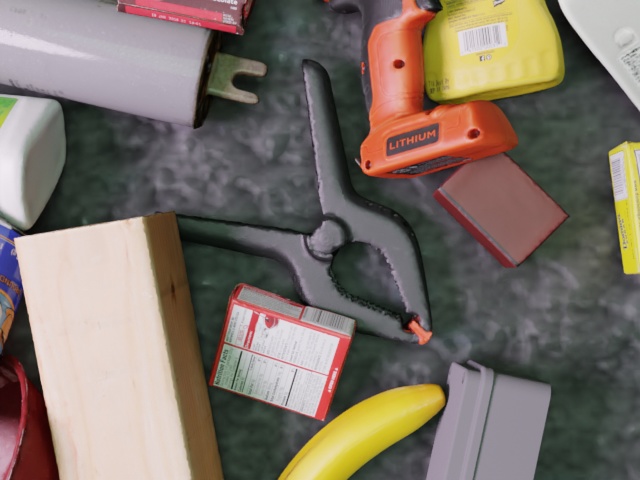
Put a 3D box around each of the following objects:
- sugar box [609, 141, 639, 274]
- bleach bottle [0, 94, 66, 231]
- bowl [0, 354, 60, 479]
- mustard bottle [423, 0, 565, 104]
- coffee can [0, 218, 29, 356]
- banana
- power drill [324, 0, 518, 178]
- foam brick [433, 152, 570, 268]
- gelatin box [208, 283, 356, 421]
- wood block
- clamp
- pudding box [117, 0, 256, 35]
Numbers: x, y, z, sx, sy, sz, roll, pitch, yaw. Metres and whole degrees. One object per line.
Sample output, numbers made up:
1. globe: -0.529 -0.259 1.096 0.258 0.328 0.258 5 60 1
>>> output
1. sugar box: 0.300 -0.031 0.749 0.176 0.048 0.093 -6 88 -2
2. bleach bottle: -0.312 -0.068 0.741 0.251 0.102 0.068 7 126 3
3. bowl: -0.221 0.162 0.722 0.055 0.162 0.162 30 89 -33
4. mustard bottle: 0.112 -0.196 0.751 0.096 0.058 0.191 -8 87 21
5. coffee can: -0.257 0.054 0.705 0.103 0.103 0.140 14 69 2
6. banana: 0.009 0.171 0.751 0.069 0.037 0.198 31 97 -20
7. power drill: 0.076 -0.144 0.705 0.185 0.057 0.187 -16 78 42
8. foam brick: 0.125 -0.025 0.749 0.078 0.053 0.051 45 89 1
9. gelatin box: -0.027 0.078 0.748 0.089 0.030 0.073 18 116 3
10. wood block: -0.131 0.090 0.721 0.090 0.090 0.206 -9 93 6
11. clamp: -0.005 0.001 0.759 0.164 0.036 0.210 -38 89 8
12. pudding box: -0.084 -0.195 0.739 0.090 0.039 0.113 11 46 1
